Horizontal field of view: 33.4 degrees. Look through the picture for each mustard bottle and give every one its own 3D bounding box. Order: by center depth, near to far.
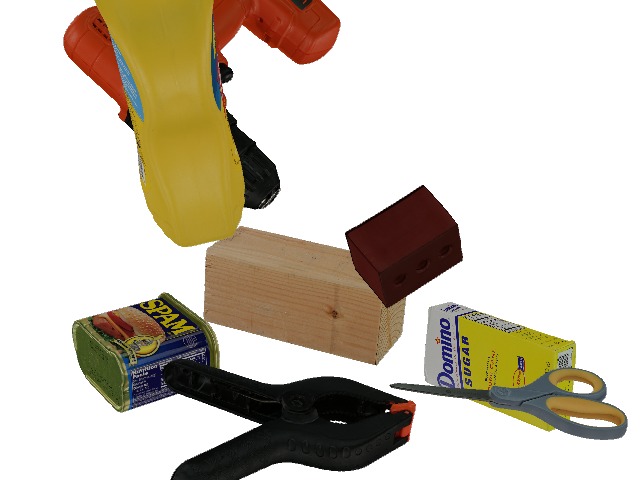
[{"bbox_3d":[-0.077,-0.091,0.543,0.058,0.096,0.191,-11,-39,-6],"label":"mustard bottle"}]

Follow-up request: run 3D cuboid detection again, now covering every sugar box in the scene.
[{"bbox_3d":[0.191,0.134,1.163,0.048,0.093,0.177,-10,18,-44],"label":"sugar box"}]

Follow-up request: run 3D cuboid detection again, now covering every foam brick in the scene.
[{"bbox_3d":[0.068,0.005,0.853,0.078,0.051,0.053,-32,-37,-11],"label":"foam brick"}]

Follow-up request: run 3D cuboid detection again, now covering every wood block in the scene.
[{"bbox_3d":[-0.017,0.058,1.176,0.206,0.091,0.090,13,24,20],"label":"wood block"}]

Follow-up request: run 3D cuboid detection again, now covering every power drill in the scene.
[{"bbox_3d":[-0.065,-0.127,0.778,0.187,0.184,0.057,-46,-1,-41],"label":"power drill"}]

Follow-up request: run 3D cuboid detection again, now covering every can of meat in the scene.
[{"bbox_3d":[-0.143,0.090,0.863,0.083,0.057,0.102,-15,27,-32],"label":"can of meat"}]

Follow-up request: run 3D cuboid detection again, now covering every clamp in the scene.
[{"bbox_3d":[-0.022,0.124,0.690,0.171,0.039,0.120,4,36,-3],"label":"clamp"}]

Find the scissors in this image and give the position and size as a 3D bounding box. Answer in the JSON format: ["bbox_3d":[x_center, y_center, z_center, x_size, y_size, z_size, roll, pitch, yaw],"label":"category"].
[{"bbox_3d":[0.168,0.129,0.936,0.202,0.016,0.096,14,29,12],"label":"scissors"}]
